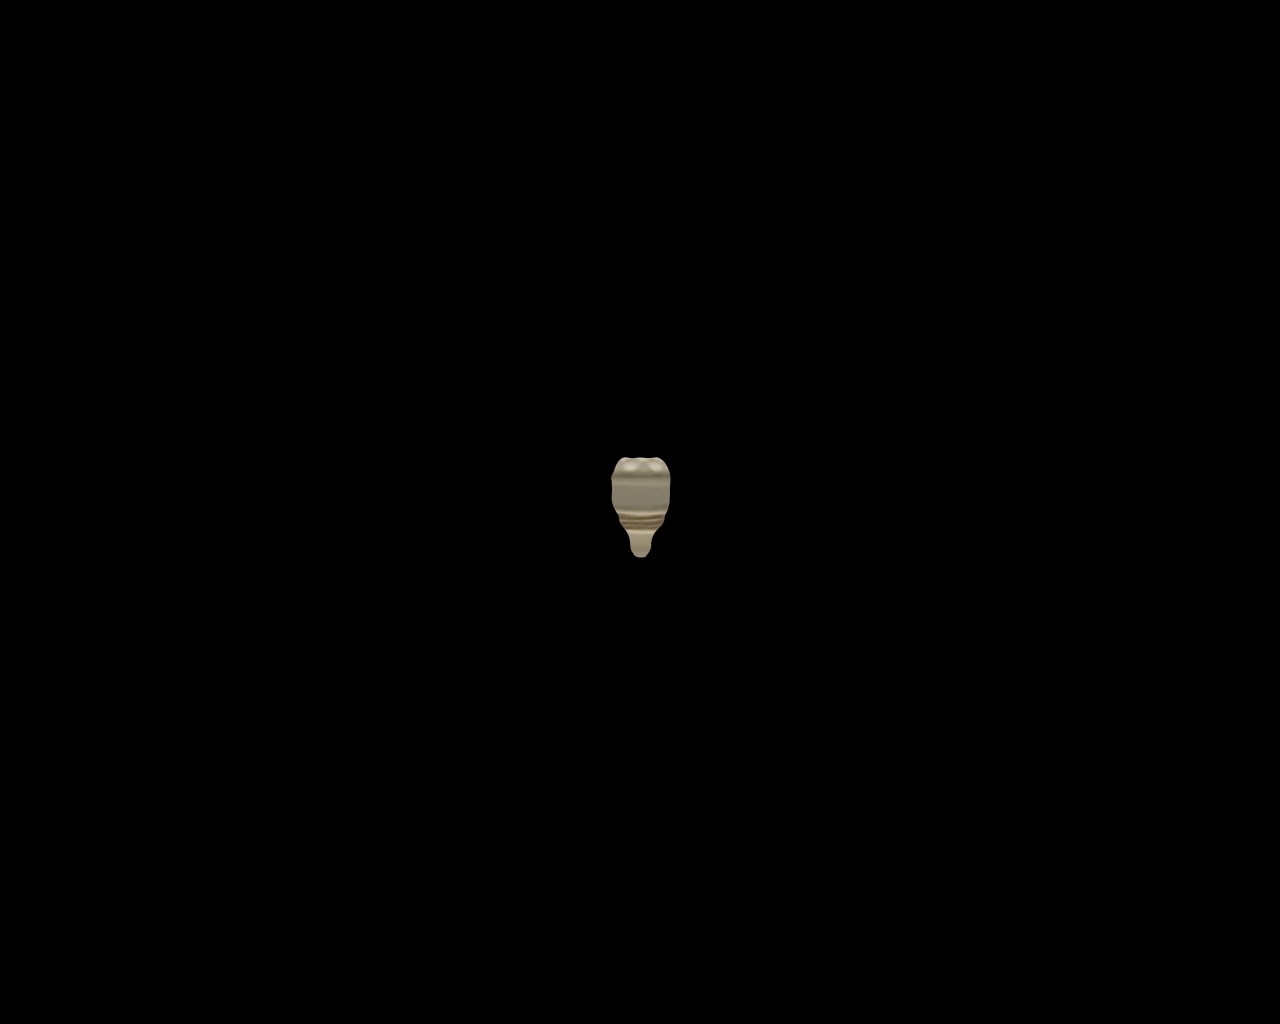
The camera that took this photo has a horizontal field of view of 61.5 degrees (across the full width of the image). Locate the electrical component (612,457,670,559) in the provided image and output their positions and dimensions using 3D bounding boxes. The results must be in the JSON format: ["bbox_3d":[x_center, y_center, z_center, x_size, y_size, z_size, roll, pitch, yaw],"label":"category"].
[{"bbox_3d":[0.001,-0.003,0.650,0.035,0.061,0.035,0,2,0],"label":"electrical component"}]
